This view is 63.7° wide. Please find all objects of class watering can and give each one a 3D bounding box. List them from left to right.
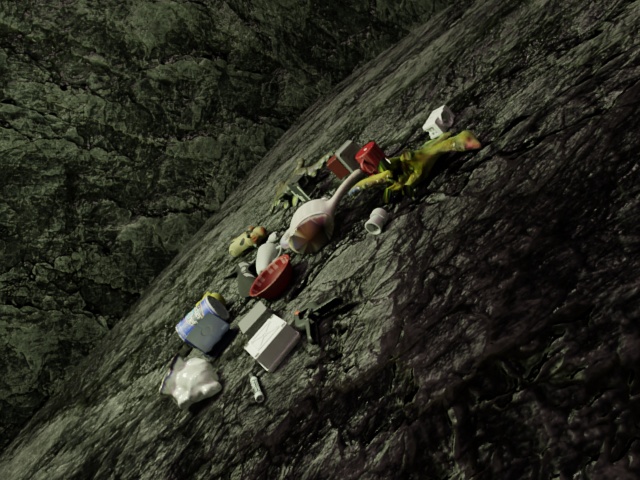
[{"bbox_3d":[0.005,-0.080,1.585,0.345,0.103,0.228,-41,19,13],"label":"watering can"}]

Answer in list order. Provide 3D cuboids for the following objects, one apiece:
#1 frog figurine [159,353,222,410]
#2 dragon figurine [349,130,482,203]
[{"bbox_3d":[-0.315,0.372,1.333,0.159,0.120,0.140,5,31,20],"label":"frog figurine"},{"bbox_3d":[0.259,-0.212,1.398,0.246,0.121,0.408,-34,14,-28],"label":"dragon figurine"}]
